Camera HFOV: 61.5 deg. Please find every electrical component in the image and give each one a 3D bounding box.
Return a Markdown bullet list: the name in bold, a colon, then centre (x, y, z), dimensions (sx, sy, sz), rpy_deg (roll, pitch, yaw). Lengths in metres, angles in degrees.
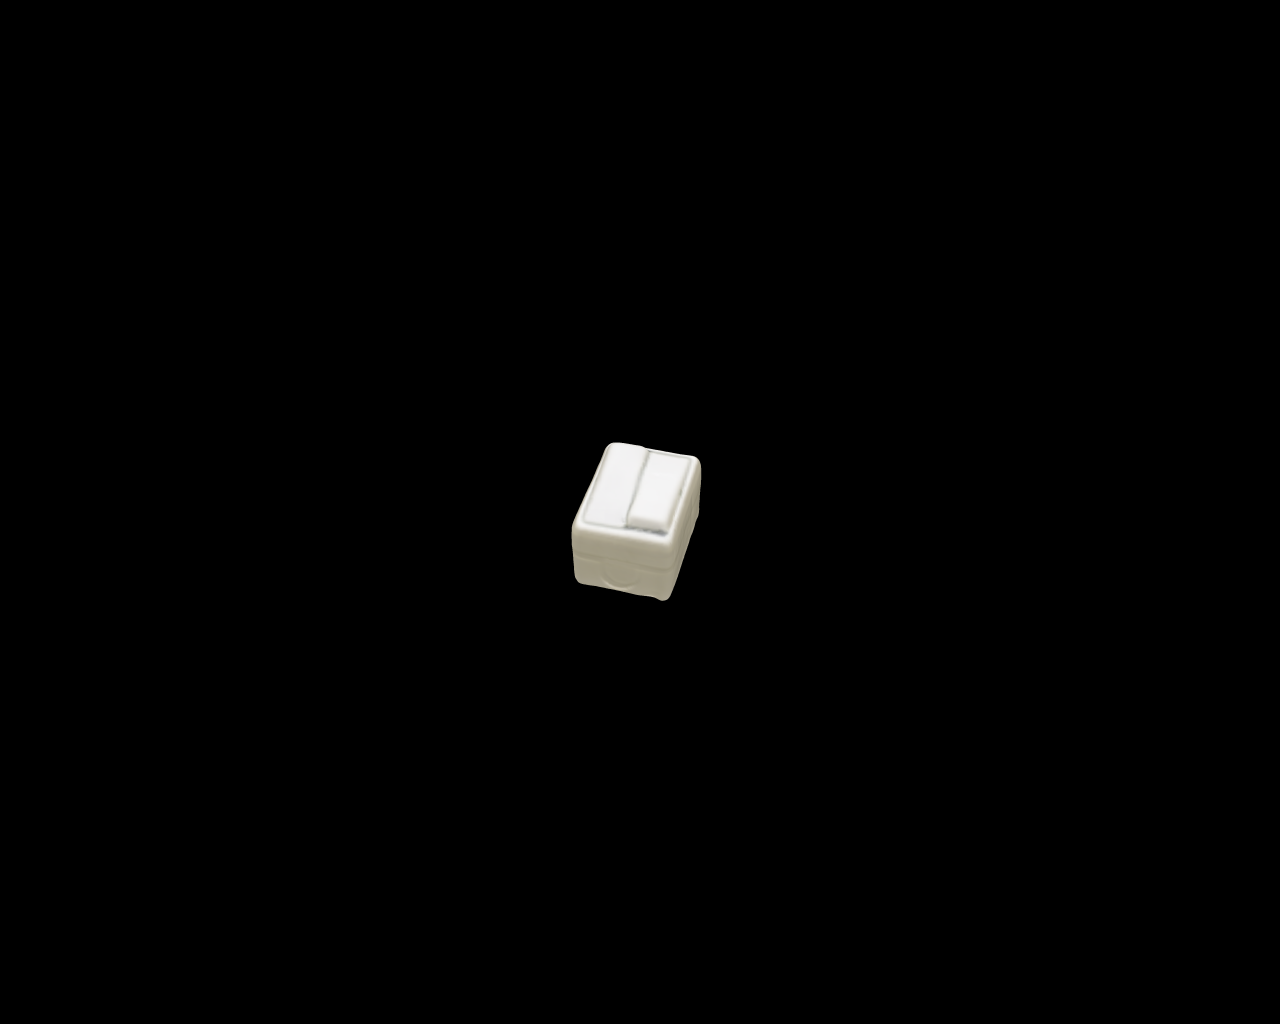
- **electrical component**: centre (0.001, -0.003, 0.650), dimensions (0.062, 0.061, 0.096), rpy_deg (11, 47, 11)
